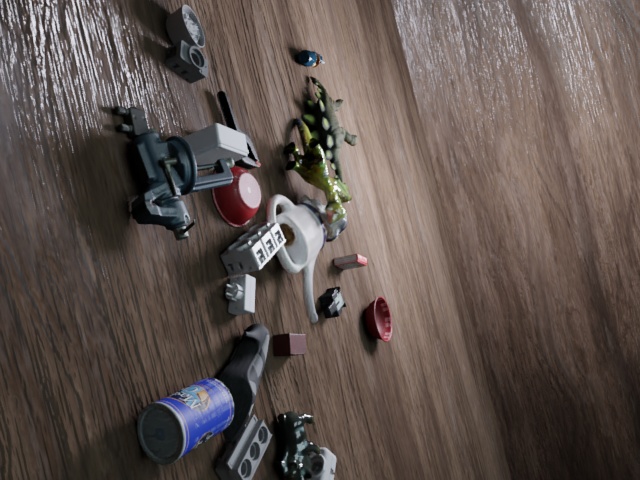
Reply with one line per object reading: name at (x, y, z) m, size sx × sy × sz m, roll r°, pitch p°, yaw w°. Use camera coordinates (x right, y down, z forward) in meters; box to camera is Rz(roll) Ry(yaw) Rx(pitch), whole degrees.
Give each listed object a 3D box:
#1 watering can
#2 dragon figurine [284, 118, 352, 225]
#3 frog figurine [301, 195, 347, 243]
watering can at (-0.051, 0.032, 1.401) m, size 0.227 × 0.103 × 0.345 m, roll -40°, pitch 111°, yaw -62°
dragon figurine at (0.011, -0.203, 1.572) m, size 0.239 × 0.121 × 0.420 m, roll 46°, pitch 24°, yaw -34°
frog figurine at (0.005, -0.079, 1.563) m, size 0.158 × 0.123 × 0.138 m, roll 60°, pitch -3°, yaw -13°
